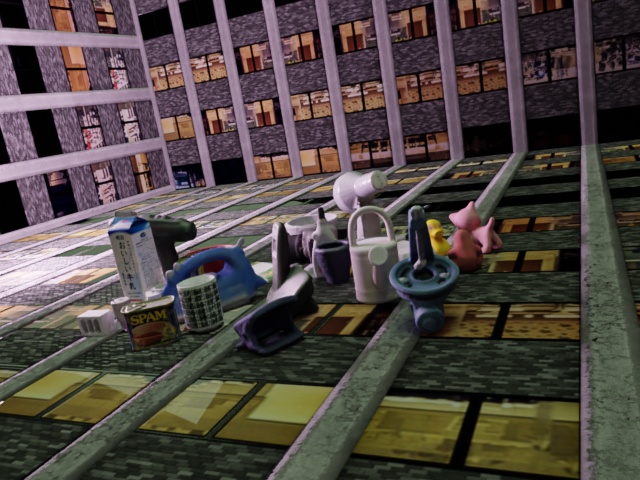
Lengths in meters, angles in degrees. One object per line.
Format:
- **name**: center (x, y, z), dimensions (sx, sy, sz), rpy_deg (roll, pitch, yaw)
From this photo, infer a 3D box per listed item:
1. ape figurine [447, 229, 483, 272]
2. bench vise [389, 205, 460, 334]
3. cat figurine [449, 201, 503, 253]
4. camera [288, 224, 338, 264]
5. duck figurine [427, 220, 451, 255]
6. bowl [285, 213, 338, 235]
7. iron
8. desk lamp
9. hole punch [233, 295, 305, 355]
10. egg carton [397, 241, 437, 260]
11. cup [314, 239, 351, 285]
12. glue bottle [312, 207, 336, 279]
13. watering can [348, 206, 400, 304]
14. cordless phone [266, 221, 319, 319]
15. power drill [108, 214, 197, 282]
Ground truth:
- **ape figurine**: center (0.323, 0.020, 1.280), dimensions (0.077, 0.092, 0.076), rpy_deg (-5, 14, 16)
- **bench vise**: center (0.172, 0.036, 1.035), dimensions (0.121, 0.220, 0.207), rpy_deg (-11, 13, -9)
- **cat figurine**: center (0.384, -0.035, 1.417), dimensions (0.067, 0.118, 0.127), rpy_deg (-17, 15, -30)
- **camera**: center (-0.032, 0.003, 1.585), dimensions (0.136, 0.101, 0.143), rpy_deg (-4, 14, 22)
- **duck figurine**: center (0.286, -0.010, 1.451), dimensions (0.077, 0.086, 0.104), rpy_deg (-12, 13, -12)
- **bowl**: center (-0.021, -0.029, 1.775), dimensions (0.167, 0.075, 0.167), rpy_deg (-9, 13, 2)
- **iron**: center (-0.259, 0.090, 1.285), dimensions (0.259, 0.141, 0.118), rpy_deg (-18, 15, -31)
- **desk lamp**: center (0.139, -0.092, 1.621), dimensions (0.118, 0.214, 0.202), rpy_deg (-17, 15, -29)
- **hole punch**: center (-0.098, 0.147, 1.040), dimensions (0.109, 0.091, 0.100), rpy_deg (-20, 17, -39)
- **egg carton**: center (0.196, 0.048, 1.301), dimensions (0.107, 0.069, 0.149), rpy_deg (-17, 15, -31)
- **cup**: center (0.045, 0.051, 1.340), dimensions (0.091, 0.095, 0.118), rpy_deg (2, 17, 40)
- **glue bottle**: center (0.013, 0.005, 1.385), dimensions (0.078, 0.173, 0.037), rpy_deg (-9, 13, 4)
- **watering can**: center (0.114, 0.027, 1.174), dimensions (0.101, 0.194, 0.172), rpy_deg (-14, 14, -21)
- **cordless phone**: center (-0.070, 0.060, 1.184), dimensions (0.094, 0.185, 0.147), rpy_deg (-14, 14, -19)
- **power drill**: center (-0.432, 0.029, 1.518), dimensions (0.229, 0.208, 0.075), rpy_deg (-8, 13, 6)
